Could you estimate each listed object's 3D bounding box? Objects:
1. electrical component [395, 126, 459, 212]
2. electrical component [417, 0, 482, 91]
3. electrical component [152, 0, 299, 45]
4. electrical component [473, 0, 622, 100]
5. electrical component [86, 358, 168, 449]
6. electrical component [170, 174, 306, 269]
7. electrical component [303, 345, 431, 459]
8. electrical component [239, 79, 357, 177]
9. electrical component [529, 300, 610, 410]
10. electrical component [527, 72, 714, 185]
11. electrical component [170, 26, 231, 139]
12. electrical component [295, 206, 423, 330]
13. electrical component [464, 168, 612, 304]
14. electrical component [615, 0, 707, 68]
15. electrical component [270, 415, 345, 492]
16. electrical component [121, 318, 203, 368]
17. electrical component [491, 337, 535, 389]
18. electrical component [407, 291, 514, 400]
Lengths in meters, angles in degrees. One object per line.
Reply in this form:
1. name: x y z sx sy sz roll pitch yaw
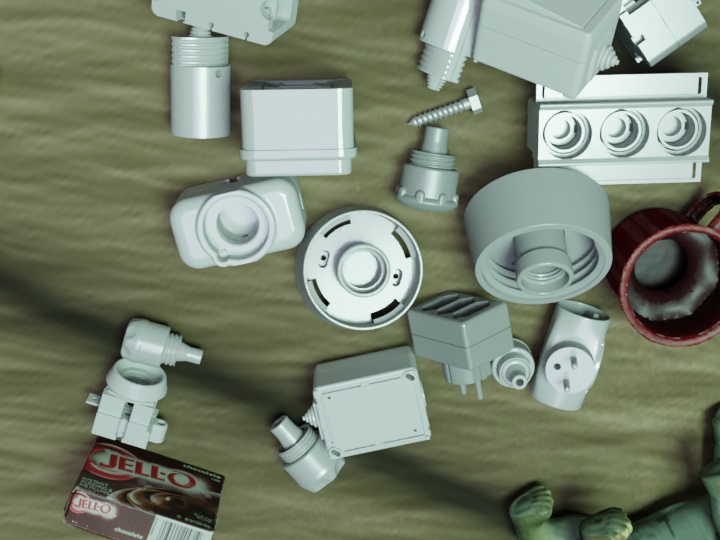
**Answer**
1. electrical component: 0.053 -0.076 0.802 0.048 0.048 0.062 8 99 -4
2. electrical component: 0.066 -0.169 0.774 0.043 0.043 0.081 17 106 -6
3. electrical component: -0.090 -0.197 0.747 0.089 0.055 0.050 17 121 10
4. electrical component: 0.135 -0.167 0.740 0.096 0.061 0.061 26 140 19
5. electrical component: -0.180 0.103 0.848 0.066 0.048 0.055 18 113 -6
6. electrical component: -0.090 -0.038 0.801 0.095 0.059 0.053 -13 106 2
7. electrical component: 0.002 0.103 0.844 0.096 0.061 0.061 -12 107 2
8. electrical component: -0.042 -0.102 0.755 0.078 0.113 0.057 -1 103 -1
9. electrical component: 0.162 0.071 0.829 0.044 0.079 0.077 16 106 5
10. electrical component: 0.186 -0.105 0.786 0.121 0.063 0.078 -2 107 -1
11. electrical component: -0.115 -0.139 0.778 0.043 0.043 0.081 2 106 -2
12. electrical component: 0.000 0.000 0.825 0.099 0.064 0.099 0 93 -5
13. electrical component: 0.132 -0.017 0.785 0.108 0.060 0.108 -1 144 0
14. electrical component: 0.201 -0.199 0.765 0.056 0.050 0.089 -35 104 9
15. electrical component: -0.046 0.144 0.865 0.043 0.043 0.062 -39 102 10
16. electrical component: -0.154 0.060 0.842 0.061 0.035 0.035 16 106 -8
17. electrical component: 0.120 0.076 0.839 0.035 0.061 0.035 0 107 -1
18. electrical component: 0.080 0.063 0.825 0.047 0.066 0.076 -23 110 -33
